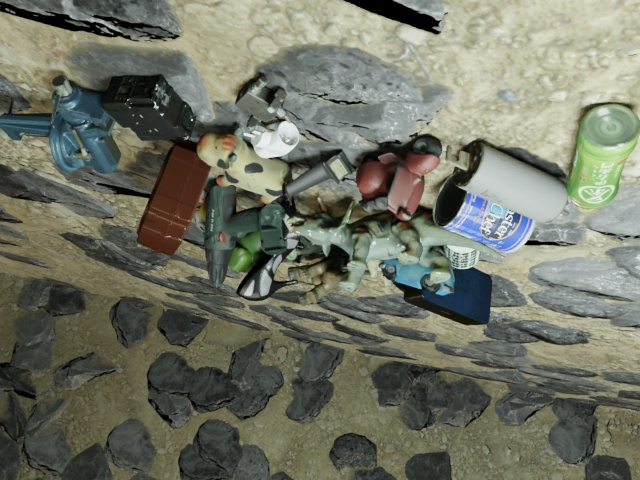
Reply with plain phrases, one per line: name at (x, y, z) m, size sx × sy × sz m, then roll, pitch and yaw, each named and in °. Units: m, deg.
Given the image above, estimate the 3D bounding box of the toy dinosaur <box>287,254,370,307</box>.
toy dinosaur at (0.026, 0.089, 1.364) m, size 0.199 × 0.105 × 0.471 m, roll -18°, pitch -178°, yaw -12°

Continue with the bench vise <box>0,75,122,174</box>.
bench vise at (-0.478, -0.204, 0.973) m, size 0.241 × 0.129 × 0.223 m, roll 4°, pitch 160°, yaw 5°

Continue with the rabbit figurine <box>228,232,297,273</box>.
rabbit figurine at (-0.124, 0.000, 1.260) m, size 0.159 × 0.121 × 0.170 m, roll 27°, pitch 114°, yaw -31°

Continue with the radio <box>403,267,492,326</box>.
radio at (0.320, 0.119, 1.323) m, size 0.229 × 0.131 × 0.073 m, roll 24°, pitch 159°, yaw -28°

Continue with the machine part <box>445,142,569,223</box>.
machine part at (0.299, -0.088, 0.843) m, size 0.243 × 0.079 × 0.079 m, roll 20°, pitch 160°, yaw -19°

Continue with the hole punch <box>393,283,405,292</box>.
hole punch at (0.250, 0.097, 1.406) m, size 0.142 × 0.092 × 0.116 m, roll 19°, pitch -173°, yaw -24°

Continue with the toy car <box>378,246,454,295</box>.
toy car at (0.210, 0.052, 1.121) m, size 0.162 × 0.103 × 0.109 m, roll 18°, pitch 177°, yaw 22°

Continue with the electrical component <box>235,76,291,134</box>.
electrical component at (-0.088, -0.204, 0.827) m, size 0.078 × 0.045 × 0.102 m, roll 24°, pitch 158°, yaw -32°

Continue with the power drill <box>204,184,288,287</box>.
power drill at (-0.167, -0.008, 1.149) m, size 0.207 × 0.231 × 0.086 m, roll 2°, pitch -175°, yaw 44°

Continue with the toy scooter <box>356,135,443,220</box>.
toy scooter at (0.119, -0.088, 0.879) m, size 0.075 × 0.135 × 0.184 m, roll 23°, pitch 160°, yaw -30°

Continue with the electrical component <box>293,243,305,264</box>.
electrical component at (-0.074, 0.004, 1.377) m, size 0.075 × 0.048 × 0.119 m, roll 11°, pitch 137°, yaw 0°

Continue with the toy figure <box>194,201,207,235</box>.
toy figure at (-0.254, -0.043, 1.326) m, size 0.082 × 0.089 × 0.180 m, roll 25°, pitch 167°, yaw 14°

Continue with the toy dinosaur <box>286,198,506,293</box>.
toy dinosaur at (0.143, -0.008, 1.063) m, size 0.405 × 0.192 × 0.131 m, roll -4°, pitch 144°, yaw 13°

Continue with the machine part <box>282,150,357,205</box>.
machine part at (-0.007, -0.113, 0.973) m, size 0.139 × 0.039 × 0.084 m, roll -28°, pitch 153°, yaw 14°

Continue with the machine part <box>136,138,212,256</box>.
machine part at (-0.288, -0.083, 1.058) m, size 0.087 × 0.201 × 0.201 m, roll 23°, pitch 159°, yaw -18°

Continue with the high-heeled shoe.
high-heeled shoe at (-0.119, 0.017, 1.184) m, size 0.145 × 0.248 × 0.086 m, roll -5°, pitch -162°, yaw -11°

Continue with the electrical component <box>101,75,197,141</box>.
electrical component at (-0.294, -0.218, 0.904) m, size 0.134 × 0.058 × 0.114 m, roll 4°, pitch 157°, yaw 24°

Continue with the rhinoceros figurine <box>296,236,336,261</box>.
rhinoceros figurine at (-0.003, -0.004, 1.256) m, size 0.112 × 0.073 × 0.190 m, roll -5°, pitch 165°, yaw 5°

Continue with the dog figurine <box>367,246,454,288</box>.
dog figurine at (0.205, 0.017, 1.199) m, size 0.191 × 0.121 × 0.172 m, roll -18°, pitch 150°, yaw 32°

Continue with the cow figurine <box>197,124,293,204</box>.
cow figurine at (-0.135, -0.137, 0.983) m, size 0.195 × 0.085 × 0.127 m, roll 22°, pitch 157°, yaw -33°
